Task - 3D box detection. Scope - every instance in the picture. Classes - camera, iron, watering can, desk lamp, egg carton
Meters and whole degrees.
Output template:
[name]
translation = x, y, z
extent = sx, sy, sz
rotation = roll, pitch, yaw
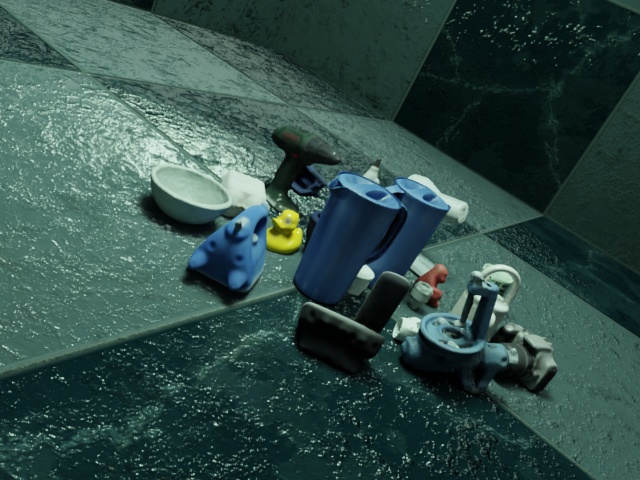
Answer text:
[camera]
translation = 0.407, 0.233, 1.195
extent = 0.137, 0.101, 0.142
rotation = 11, 27, -34
[iron]
translation = -0.137, -0.009, 1.052
extent = 0.118, 0.141, 0.258
rotation = 28, 22, 1
[watering can]
translation = 0.349, 0.131, 1.227
extent = 0.101, 0.194, 0.172
rotation = 16, 25, -25
[desk lamp]
translation = 0.275, -0.038, 1.482
extent = 0.202, 0.213, 0.118
rotation = 41, 26, 30
[egg carton]
translation = -0.176, -0.098, 1.295
extent = 0.107, 0.069, 0.150
rotation = 19, 24, -19

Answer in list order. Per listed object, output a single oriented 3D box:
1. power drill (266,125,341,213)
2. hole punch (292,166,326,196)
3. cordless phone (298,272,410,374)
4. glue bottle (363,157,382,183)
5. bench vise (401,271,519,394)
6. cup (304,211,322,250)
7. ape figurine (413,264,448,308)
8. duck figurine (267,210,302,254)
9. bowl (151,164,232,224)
[power drill]
translation = -0.057, -0.173, 1.407
extent = 0.076, 0.208, 0.228
rotation = 3, 33, -45
[hole punch]
translation = -0.039, -0.186, 1.610
extent = 0.101, 0.091, 0.108
rotation = -1, 35, -49
[cordless phone]
translation = 0.054, 0.113, 0.948
extent = 0.148, 0.185, 0.094
rotation = 24, 22, -7
[glue bottle]
translation = 0.133, -0.158, 1.635
extent = 0.078, 0.173, 0.037
rotation = 22, 23, -14
[bench vise]
translation = 0.278, 0.162, 1.047
extent = 0.208, 0.219, 0.121
rotation = 14, 26, -29
[cup]
translation = 0.011, 0.004, 1.251
extent = 0.092, 0.095, 0.117
rotation = 11, 28, -35
[ape figurine]
translation = 0.266, 0.099, 1.338
extent = 0.076, 0.092, 0.078
rotation = 30, 23, 7
[duck figurine]
translation = -0.072, -0.024, 1.230
extent = 0.105, 0.086, 0.077
rotation = 0, 35, -49
[bowl]
translation = -0.266, -0.080, 1.147
extent = 0.168, 0.074, 0.167
rotation = 23, 23, -10
